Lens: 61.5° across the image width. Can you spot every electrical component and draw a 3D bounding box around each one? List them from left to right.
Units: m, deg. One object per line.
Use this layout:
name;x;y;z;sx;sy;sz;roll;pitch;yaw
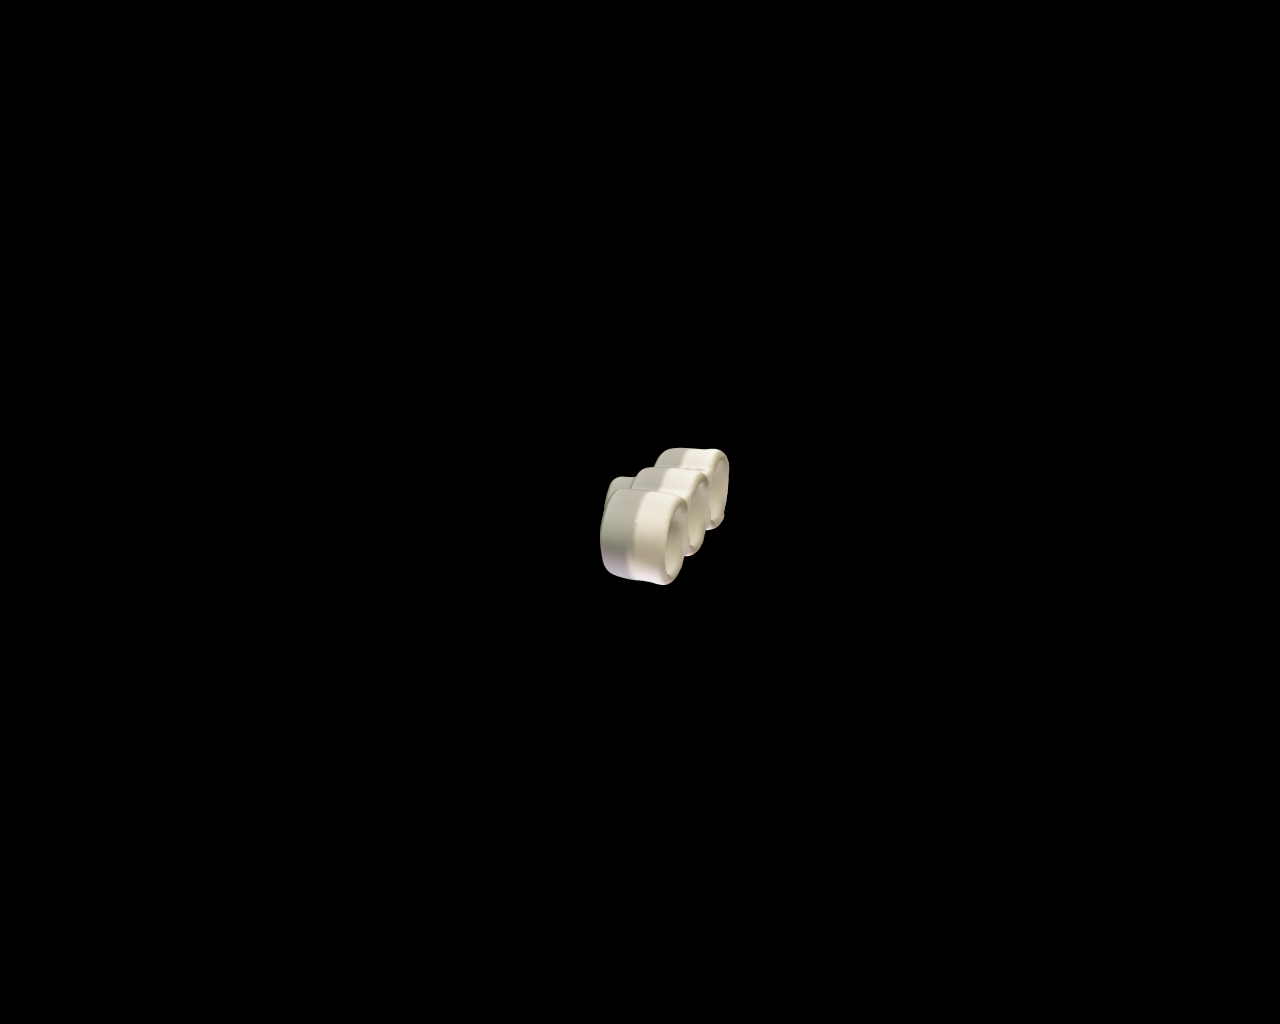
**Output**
electrical component;0.001;-0.003;0.650;0.074;0.052;0.138;7;22;18
